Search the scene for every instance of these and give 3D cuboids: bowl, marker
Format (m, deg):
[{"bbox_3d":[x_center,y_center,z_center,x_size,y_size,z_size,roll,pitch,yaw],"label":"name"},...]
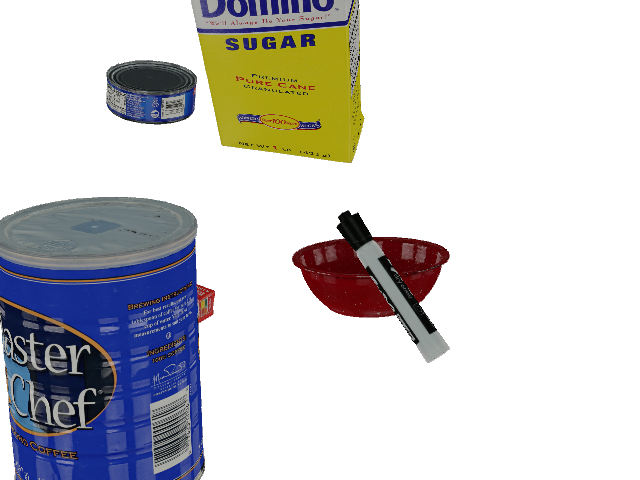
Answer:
[{"bbox_3d":[0.052,0.040,1.095,0.162,0.055,0.162,-2,13,0],"label":"bowl"},{"bbox_3d":[0.049,0.030,0.746,0.020,0.121,0.020,-32,-11,-7],"label":"marker"}]

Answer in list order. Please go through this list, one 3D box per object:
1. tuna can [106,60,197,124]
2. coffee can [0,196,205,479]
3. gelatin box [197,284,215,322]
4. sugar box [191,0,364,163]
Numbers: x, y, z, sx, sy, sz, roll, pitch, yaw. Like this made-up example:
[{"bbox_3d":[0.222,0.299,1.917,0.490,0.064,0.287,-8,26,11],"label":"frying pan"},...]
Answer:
[{"bbox_3d":[-0.162,-0.142,1.022,0.086,0.034,0.086,5,28,-3],"label":"tuna can"},{"bbox_3d":[-0.113,0.058,0.557,0.103,0.140,0.103,0,18,0],"label":"coffee can"},{"bbox_3d":[-0.156,0.057,0.999,0.089,0.030,0.073,18,27,27],"label":"gelatin box"},{"bbox_3d":[-0.023,-0.117,0.640,0.093,0.048,0.176,8,-28,9],"label":"sugar box"}]
